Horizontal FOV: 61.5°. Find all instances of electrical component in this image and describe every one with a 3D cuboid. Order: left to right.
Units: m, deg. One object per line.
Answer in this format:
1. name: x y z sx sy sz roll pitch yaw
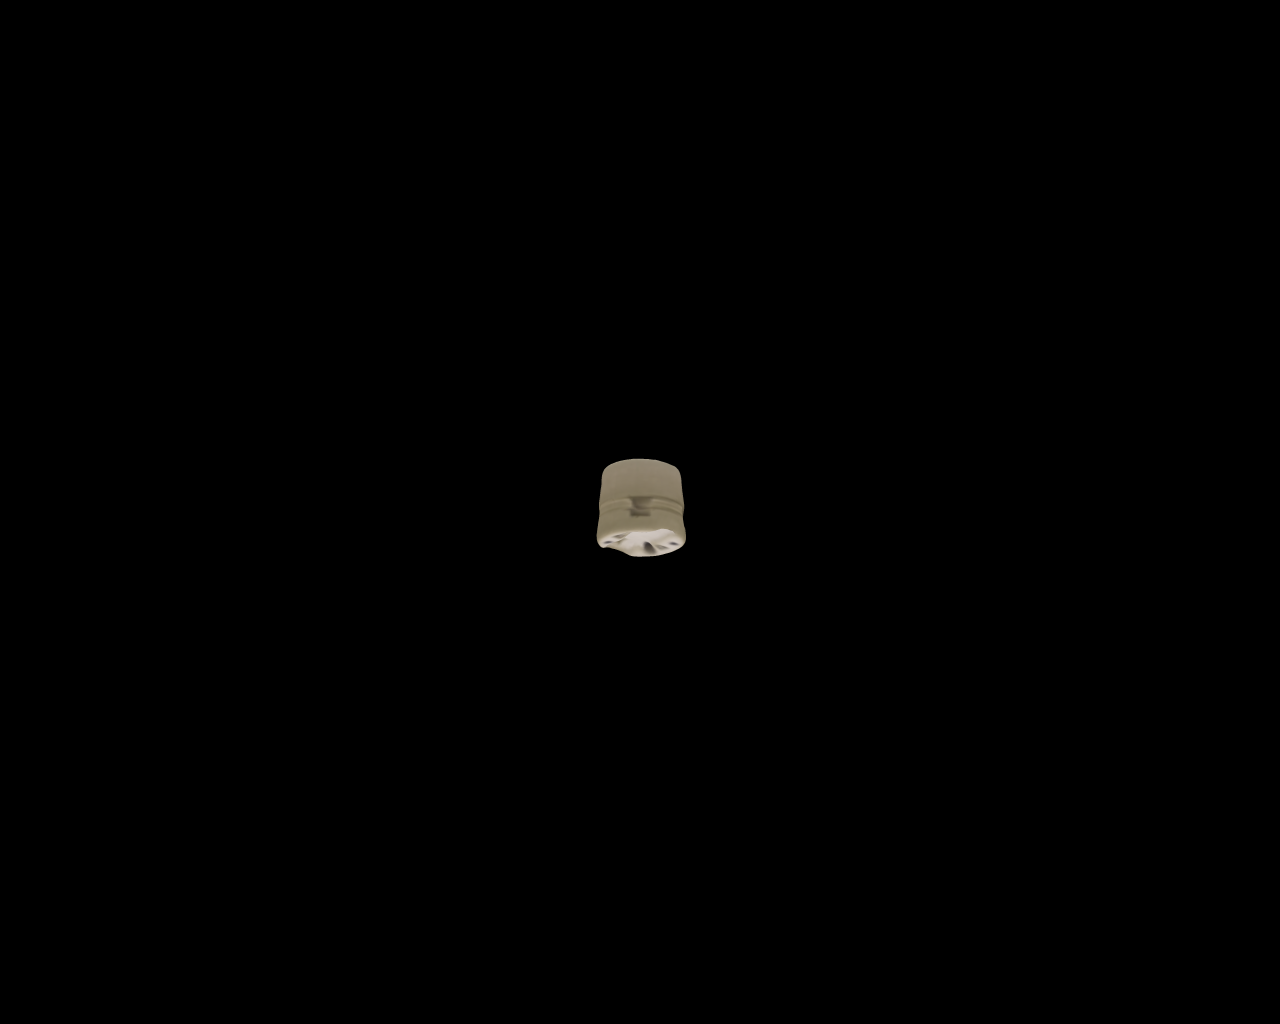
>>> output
1. electrical component: 0.001 -0.003 0.650 0.055 0.047 0.055 0 -20 0
